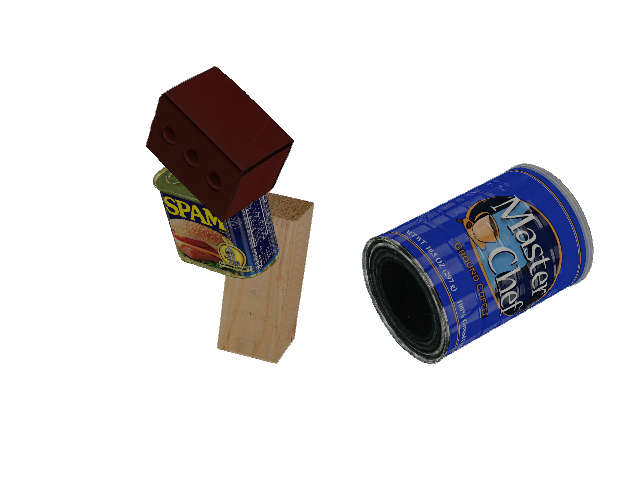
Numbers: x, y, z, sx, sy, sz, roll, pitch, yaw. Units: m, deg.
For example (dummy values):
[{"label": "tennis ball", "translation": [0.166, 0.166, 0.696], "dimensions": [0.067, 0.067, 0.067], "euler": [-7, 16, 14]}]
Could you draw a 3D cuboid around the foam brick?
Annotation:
[{"label": "foam brick", "translation": [-0.066, -0.063, 0.691], "dimensions": [0.051, 0.078, 0.053], "euler": [-35, -17, -37]}]

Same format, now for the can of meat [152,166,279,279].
[{"label": "can of meat", "translation": [-0.089, -0.020, 0.930], "dimensions": [0.102, 0.084, 0.057], "euler": [17, 45, 33]}]

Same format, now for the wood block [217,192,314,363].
[{"label": "wood block", "translation": [-0.075, 0.047, 1.446], "dimensions": [0.090, 0.206, 0.090], "euler": [13, 21, 10]}]

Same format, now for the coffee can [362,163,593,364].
[{"label": "coffee can", "translation": [0.117, 0.016, 0.800], "dimensions": [0.140, 0.103, 0.103], "euler": [-26, 10, -22]}]
